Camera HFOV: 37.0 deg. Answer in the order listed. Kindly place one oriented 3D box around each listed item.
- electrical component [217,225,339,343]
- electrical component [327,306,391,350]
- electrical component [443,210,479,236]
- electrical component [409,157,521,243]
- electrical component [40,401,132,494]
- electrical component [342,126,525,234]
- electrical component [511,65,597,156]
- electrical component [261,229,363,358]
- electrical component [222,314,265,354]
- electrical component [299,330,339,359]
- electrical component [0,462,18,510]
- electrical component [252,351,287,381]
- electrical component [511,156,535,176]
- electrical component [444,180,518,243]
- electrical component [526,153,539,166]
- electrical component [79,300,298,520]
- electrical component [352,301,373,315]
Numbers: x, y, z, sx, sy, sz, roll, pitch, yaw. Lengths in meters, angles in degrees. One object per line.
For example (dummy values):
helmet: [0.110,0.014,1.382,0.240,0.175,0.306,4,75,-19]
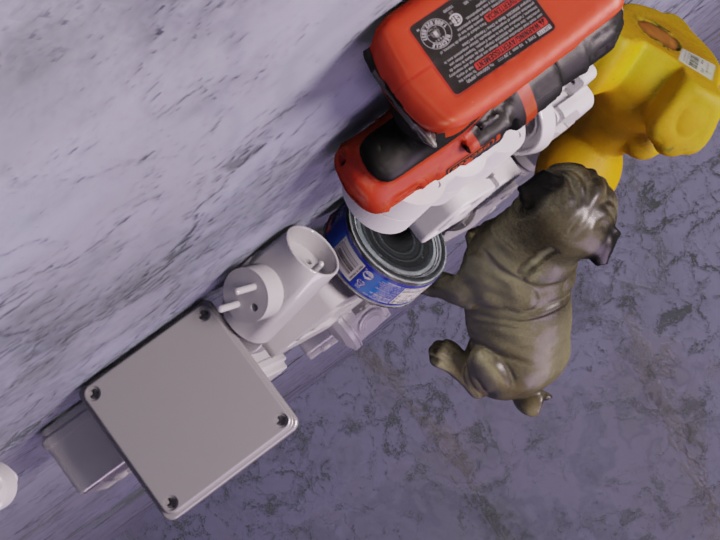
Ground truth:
electrical component: [-0.064,0.013,0.711,0.077,0.044,0.079,-45,165,30]
electrical component: [-0.014,0.031,0.996,0.051,0.080,0.080,-41,175,-9]
electrical component: [0.063,-0.055,0.878,0.078,0.058,0.057,-41,170,37]
electrical component: [0.061,-0.067,0.753,0.054,0.059,0.095,-41,173,40]
electrical component: [-0.175,0.116,0.820,0.109,0.056,0.108,-36,174,-8]
electrical component: [0.056,-0.078,0.660,0.138,0.052,0.074,-33,174,-40]
electrical component: [0.120,-0.114,0.745,0.057,0.058,0.078,-36,176,-38]
electrical component: [-0.037,0.012,0.812,0.078,0.057,0.113,-39,174,23]
electrical component: [-0.088,0.048,0.873,0.040,0.040,0.078,-37,174,5]
electrical component: [-0.025,0.037,1.092,0.109,0.056,0.108,-36,174,-5]
electrical component: [-0.247,0.145,0.725,0.035,0.035,0.061,-37,177,2]
electrical component: [-0.132,0.099,0.943,0.109,0.056,0.109,-38,174,14]
electrical component: [0.166,-0.116,1.083,0.062,0.043,0.043,-40,174,34]
electrical component: [0.083,-0.061,0.969,0.100,0.048,0.100,-28,170,-36]
electrical component: [0.162,-0.125,0.959,0.055,0.047,0.055,-37,174,-4]
electrical component: [-0.115,0.096,0.740,0.109,0.108,0.056,-36,172,-8]
electrical component: [0.000,0.000,0.908,0.081,0.063,0.042,-33,174,-42]
